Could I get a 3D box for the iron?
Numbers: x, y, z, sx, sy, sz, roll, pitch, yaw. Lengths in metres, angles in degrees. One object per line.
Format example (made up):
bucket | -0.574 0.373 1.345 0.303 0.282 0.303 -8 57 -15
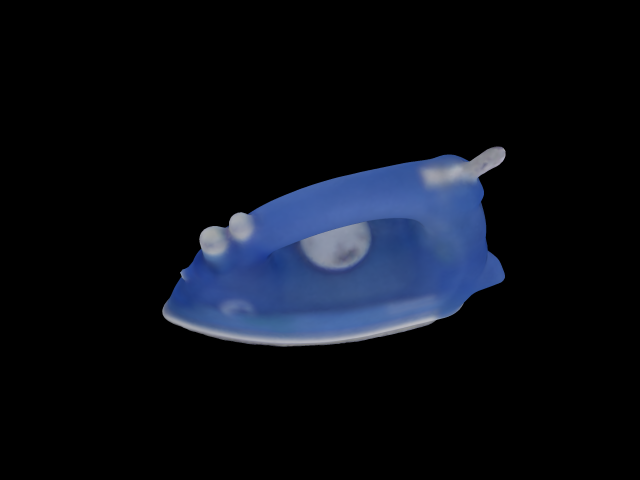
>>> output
iron | 0.004 0.001 0.400 0.258 0.141 0.118 -14 64 -7
